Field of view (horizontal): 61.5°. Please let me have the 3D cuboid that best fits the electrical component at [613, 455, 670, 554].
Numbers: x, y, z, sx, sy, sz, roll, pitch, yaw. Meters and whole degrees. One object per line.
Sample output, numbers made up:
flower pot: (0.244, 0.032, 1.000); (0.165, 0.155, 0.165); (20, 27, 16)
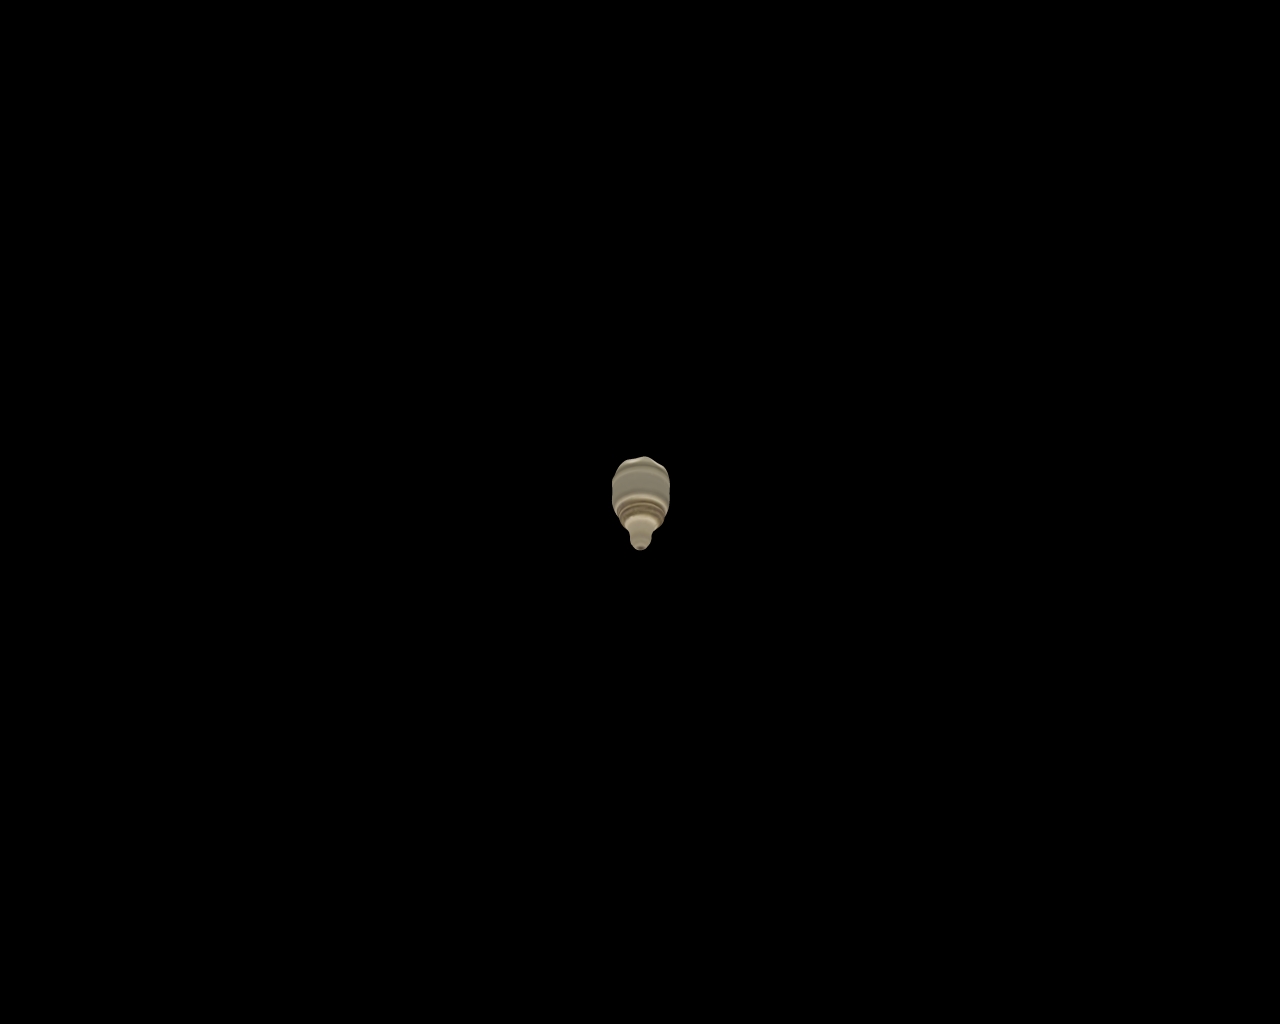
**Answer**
electrical component: (0.001, -0.003, 0.650); (0.035, 0.061, 0.035); (0, -37, 0)
